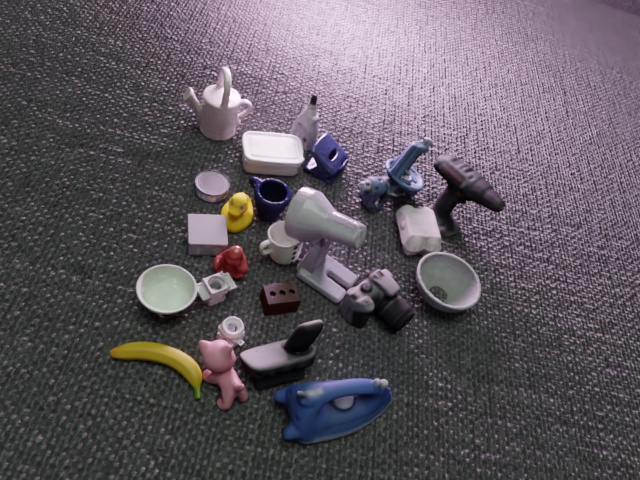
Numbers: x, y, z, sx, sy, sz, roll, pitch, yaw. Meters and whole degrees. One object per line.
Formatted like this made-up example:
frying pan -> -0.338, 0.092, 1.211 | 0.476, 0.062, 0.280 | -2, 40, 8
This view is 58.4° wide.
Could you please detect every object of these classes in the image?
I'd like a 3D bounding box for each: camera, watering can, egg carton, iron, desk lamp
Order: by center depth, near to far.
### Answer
iron -> 0.049, 0.307, 1.120 | 0.259, 0.141, 0.118 | -5, 55, -22
desk lamp -> 0.012, 0.005, 1.300 | 0.203, 0.213, 0.118 | 34, 50, 9
camera -> 0.141, 0.145, 1.307 | 0.143, 0.101, 0.136 | -31, 68, -35
egg carton -> 0.256, -0.026, 1.502 | 0.107, 0.069, 0.150 | 4, 52, -16
watering can -> -0.267, -0.364, 1.510 | 0.173, 0.194, 0.100 | -20, 62, -31

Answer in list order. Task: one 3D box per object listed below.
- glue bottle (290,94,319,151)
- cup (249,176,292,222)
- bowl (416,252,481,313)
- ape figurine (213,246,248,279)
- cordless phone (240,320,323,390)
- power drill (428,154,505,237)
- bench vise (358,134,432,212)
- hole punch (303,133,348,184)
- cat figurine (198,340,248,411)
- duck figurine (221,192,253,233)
glue bottle -> -0.033, -0.330, 1.576 | 0.037, 0.173, 0.078 | -32, 68, -35
cup -> -0.134, -0.097, 1.409 | 0.117, 0.095, 0.092 | 36, 51, 11
bowl -> 0.304, 0.116, 1.403 | 0.167, 0.074, 0.167 | 10, 51, -11
ape figurine -> -0.195, 0.046, 1.277 | 0.077, 0.092, 0.076 | 31, 50, 7
cordless phone -> -0.072, 0.210, 1.128 | 0.148, 0.185, 0.094 | -13, 58, -27
power drill -> 0.367, -0.107, 1.512 | 0.076, 0.208, 0.229 | -20, 61, -30
bench vise -> 0.207, -0.168, 1.499 | 0.121, 0.219, 0.208 | 42, 52, 16
hole punch -> 0.024, -0.225, 1.566 | 0.101, 0.091, 0.109 | 30, 50, 6
cat figurine -> -0.184, 0.248, 1.104 | 0.067, 0.117, 0.127 | -24, 64, -32
duck figurine -> -0.196, -0.080, 1.380 | 0.077, 0.086, 0.104 | 24, 49, 1
